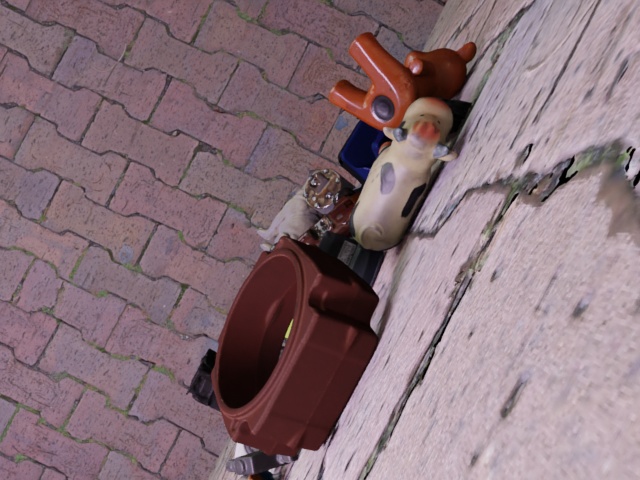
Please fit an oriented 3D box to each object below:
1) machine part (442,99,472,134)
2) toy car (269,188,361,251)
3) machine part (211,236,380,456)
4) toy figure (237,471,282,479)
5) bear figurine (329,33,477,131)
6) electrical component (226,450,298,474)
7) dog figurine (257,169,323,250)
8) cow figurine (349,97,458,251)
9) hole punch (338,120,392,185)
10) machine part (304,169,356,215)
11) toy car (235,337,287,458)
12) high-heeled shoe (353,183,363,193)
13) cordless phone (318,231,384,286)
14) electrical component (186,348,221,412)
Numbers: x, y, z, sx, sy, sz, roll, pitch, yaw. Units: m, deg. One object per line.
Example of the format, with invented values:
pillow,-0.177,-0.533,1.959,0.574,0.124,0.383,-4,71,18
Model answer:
machine part,0.157,-0.152,0.710,0.084,0.039,0.139,-55,-1,0
toy car,-0.002,-0.003,0.837,0.202,0.053,0.089,-37,49,7
machine part,-0.037,0.108,0.587,0.201,0.087,0.202,-62,27,6
toy figure,-0.084,0.315,0.628,0.064,0.057,0.154,-23,8,9
bear figurine,0.127,-0.236,0.766,0.196,0.132,0.120,-43,-11,-37
electrical component,-0.070,0.267,0.651,0.094,0.063,0.021,-27,69,45
dog figurine,-0.019,-0.038,1.055,0.190,0.121,0.172,-51,43,14
cow figurine,0.094,-0.076,0.635,0.127,0.085,0.194,-69,4,-70
hole punch,0.109,-0.138,0.846,0.092,0.115,0.142,-22,34,50
machine part,0.042,-0.069,1.000,0.243,0.079,0.079,28,-92,-59
toy car,-0.073,0.236,0.768,0.073,0.056,0.202,77,-158,-58
high-heeled shoe,0.126,-0.104,0.921,0.145,0.086,0.249,-29,37,25
cordless phone,0.025,0.084,0.784,0.184,0.089,0.146,95,-162,-62
electrical component,-0.150,0.233,0.877,0.058,0.115,0.134,-60,7,0
